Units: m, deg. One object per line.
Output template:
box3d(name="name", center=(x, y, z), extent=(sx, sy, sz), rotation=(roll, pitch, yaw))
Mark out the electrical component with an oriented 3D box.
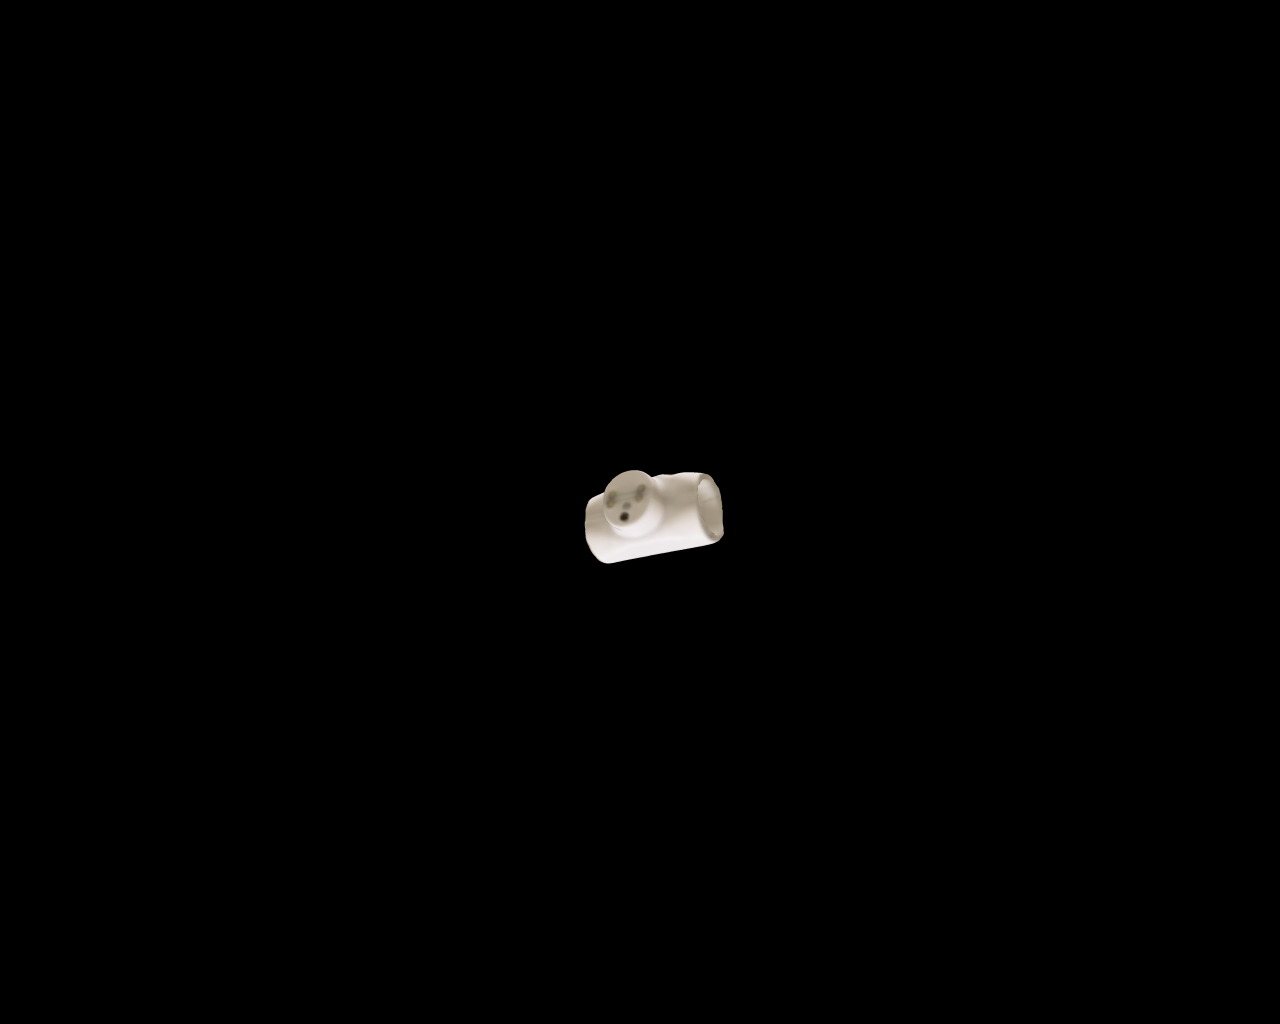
box3d(name="electrical component", center=(0.001, -0.003, 0.650), extent=(0.077, 0.044, 0.079), rotation=(-12, -27, 25))
